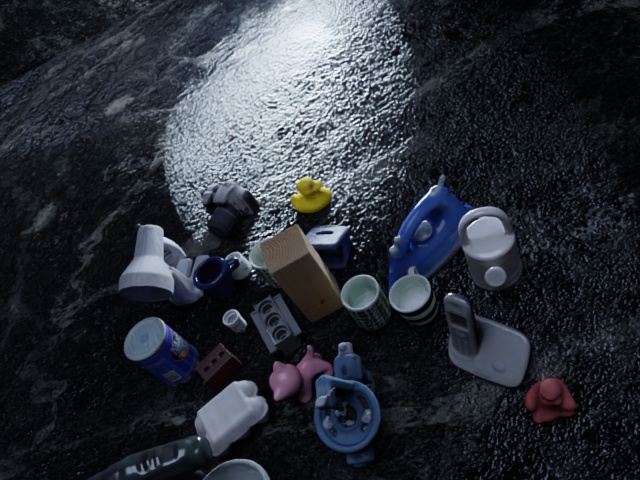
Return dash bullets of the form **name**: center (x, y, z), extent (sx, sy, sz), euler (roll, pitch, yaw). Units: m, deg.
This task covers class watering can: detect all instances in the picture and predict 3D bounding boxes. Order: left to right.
- **watering can**: center (0.322, 0.011, 1.079), extent (0.101, 0.195, 0.172), euler (-30, 47, 3)

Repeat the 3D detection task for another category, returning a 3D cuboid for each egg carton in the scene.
- **egg carton**: center (-0.176, 0.356, 1.148), extent (0.150, 0.070, 0.107), euler (-40, 47, -7)

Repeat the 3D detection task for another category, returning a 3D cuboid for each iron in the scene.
- **iron**: center (0.207, -0.010, 1.192), extent (0.118, 0.142, 0.258), euler (27, 70, 39)

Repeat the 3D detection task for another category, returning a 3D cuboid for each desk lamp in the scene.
- **desk lamp**: center (-0.374, 0.076, 1.372), extent (0.117, 0.214, 0.203), euler (-11, 50, 19)

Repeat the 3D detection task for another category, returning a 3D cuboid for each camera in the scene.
- **camera**: center (-0.257, -0.082, 1.515), extent (0.142, 0.101, 0.137), euler (7, 58, 31)

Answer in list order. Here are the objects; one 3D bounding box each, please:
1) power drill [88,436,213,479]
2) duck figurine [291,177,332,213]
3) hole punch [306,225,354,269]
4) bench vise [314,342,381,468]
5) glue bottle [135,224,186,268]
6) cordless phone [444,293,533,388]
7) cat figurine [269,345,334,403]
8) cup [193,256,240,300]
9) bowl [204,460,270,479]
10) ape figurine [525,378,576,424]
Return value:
- **power drill**: center (-0.280, 0.440, 1.039), extent (0.229, 0.209, 0.075), euler (-28, 47, 4)
- **duck figurine**: center (-0.031, -0.120, 1.440), extent (0.104, 0.086, 0.077), euler (-15, 49, 16)
- **hole punch**: center (0.012, 0.005, 1.315), extent (0.108, 0.091, 0.101), euler (-2, 54, 26)
- **bench vise**: center (0.029, 0.271, 1.006), extent (0.121, 0.220, 0.207), euler (-28, 47, 5)
- **glue bottle**: center (-0.420, 0.014, 1.473), extent (0.078, 0.174, 0.037), euler (-44, 47, -10)
- **cordless phone**: center (0.283, 0.165, 0.984), extent (0.147, 0.186, 0.094), euler (15, 62, 35)
- **cat figurine**: center (-0.047, 0.263, 1.123), extent (0.067, 0.118, 0.128), euler (29, 71, 40)
- **cup**: center (-0.230, 0.093, 1.367), extent (0.117, 0.095, 0.091), euler (-30, 47, 2)
- **bowl**: center (-0.144, 0.487, 1.024), extent (0.167, 0.075, 0.167), euler (-14, 50, 17)
- **ape figurine**: center (0.374, 0.254, 0.931), extent (0.077, 0.092, 0.076), euler (17, 64, 36)
